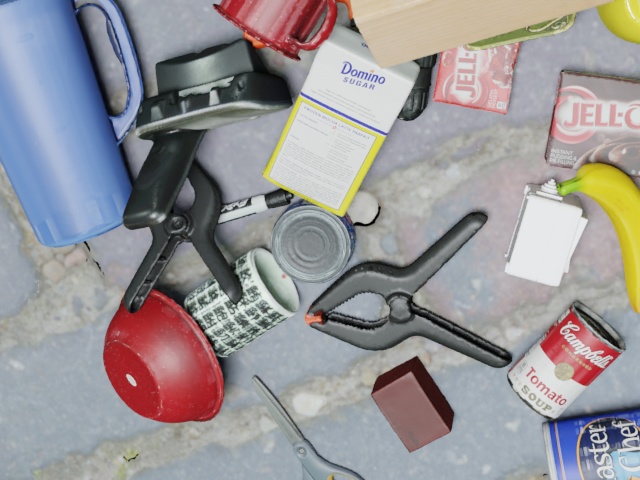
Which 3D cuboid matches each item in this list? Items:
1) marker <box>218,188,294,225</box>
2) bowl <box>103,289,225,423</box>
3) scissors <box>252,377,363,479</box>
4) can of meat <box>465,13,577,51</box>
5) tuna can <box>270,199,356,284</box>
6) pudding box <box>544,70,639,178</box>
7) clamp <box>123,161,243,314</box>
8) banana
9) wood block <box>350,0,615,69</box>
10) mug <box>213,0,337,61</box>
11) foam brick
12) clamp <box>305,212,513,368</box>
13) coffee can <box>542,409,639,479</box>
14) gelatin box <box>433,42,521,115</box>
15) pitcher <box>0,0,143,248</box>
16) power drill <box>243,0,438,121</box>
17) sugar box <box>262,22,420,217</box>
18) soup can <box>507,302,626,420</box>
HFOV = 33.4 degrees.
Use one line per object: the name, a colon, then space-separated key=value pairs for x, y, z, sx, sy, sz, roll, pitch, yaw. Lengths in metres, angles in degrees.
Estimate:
marker: x=-0.085 y=-0.031 z=1.106 sx=0.121 sy=0.020 sz=0.020 roll=-15 pitch=101 yaw=14
bowl: x=-0.174 y=0.132 z=1.105 sx=0.162 sy=0.055 sz=0.162 roll=26 pitch=131 yaw=33
scissors: x=-0.026 y=0.247 z=1.170 sx=0.202 sy=0.016 sz=0.096 roll=41 pitch=107 yaw=-2
can of meat: x=0.173 y=-0.229 z=0.970 sx=0.102 sy=0.057 sz=0.084 roll=-11 pitch=72 yaw=5
tuna can: x=-0.007 y=0.001 z=1.093 sx=0.086 sy=0.033 sz=0.086 roll=2 pitch=105 yaw=9
pudding box: x=0.276 y=-0.109 z=1.010 sx=0.113 sy=0.039 sz=0.090 roll=8 pitch=106 yaw=8
clamp: x=-0.128 y=-0.006 z=1.070 sx=0.120 sy=0.039 sz=0.171 roll=5 pitch=75 yaw=7
banana: x=0.285 y=-0.011 z=1.011 sx=0.069 sy=0.037 sz=0.197 roll=-42 pitch=122 yaw=-1
wood block: x=0.131 y=-0.228 z=0.896 sx=0.206 sy=0.090 sz=0.090 roll=-15 pitch=67 yaw=14
mug: x=-0.029 y=-0.212 z=0.945 sx=0.117 sy=0.093 sz=0.081 roll=43 pitch=106 yaw=36
foam brick: x=0.097 y=0.170 z=1.109 sx=0.053 sy=0.051 sz=0.078 roll=-31 pitch=97 yaw=17
clamp: x=0.087 y=0.054 z=1.088 sx=0.210 sy=0.036 sz=0.164 roll=-2 pitch=105 yaw=12
coffee can: x=0.300 y=0.222 z=1.059 sx=0.140 sy=0.102 sz=0.103 roll=-11 pitch=102 yaw=13
gelatin box: x=0.151 y=-0.170 z=1.021 sx=0.073 sy=0.030 sz=0.089 roll=12 pitch=106 yaw=8
pitcher: x=-0.261 y=-0.124 z=1.064 sx=0.149 sy=0.144 sz=0.243 roll=-8 pitch=108 yaw=37
power drill: x=0.023 y=-0.212 z=1.022 sx=0.188 sy=0.057 sz=0.184 roll=6 pitch=106 yaw=7
sugar box: x=0.018 y=-0.112 z=1.019 sx=0.093 sy=0.048 sz=0.176 roll=26 pitch=128 yaw=-3
soup can: x=0.243 y=0.121 z=1.061 sx=0.068 sy=0.068 sz=0.102 roll=39 pitch=108 yaw=-2
